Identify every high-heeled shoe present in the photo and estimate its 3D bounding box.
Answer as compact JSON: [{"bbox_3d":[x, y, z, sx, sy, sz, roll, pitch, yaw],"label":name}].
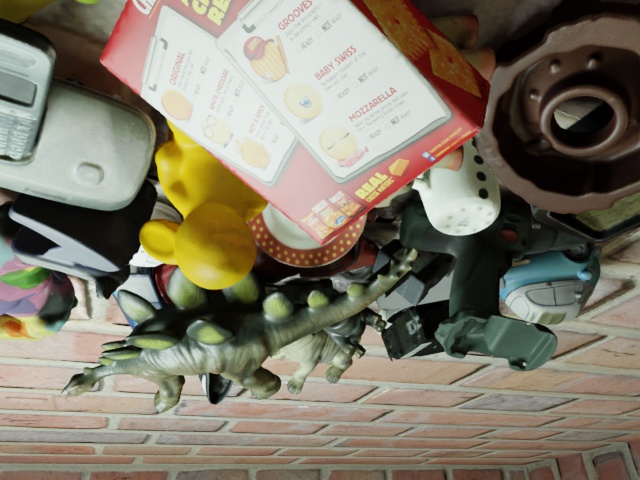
[{"bbox_3d":[-0.139,0.156,0.823,0.086,0.145,0.248,8,150,-20],"label":"high-heeled shoe"}]

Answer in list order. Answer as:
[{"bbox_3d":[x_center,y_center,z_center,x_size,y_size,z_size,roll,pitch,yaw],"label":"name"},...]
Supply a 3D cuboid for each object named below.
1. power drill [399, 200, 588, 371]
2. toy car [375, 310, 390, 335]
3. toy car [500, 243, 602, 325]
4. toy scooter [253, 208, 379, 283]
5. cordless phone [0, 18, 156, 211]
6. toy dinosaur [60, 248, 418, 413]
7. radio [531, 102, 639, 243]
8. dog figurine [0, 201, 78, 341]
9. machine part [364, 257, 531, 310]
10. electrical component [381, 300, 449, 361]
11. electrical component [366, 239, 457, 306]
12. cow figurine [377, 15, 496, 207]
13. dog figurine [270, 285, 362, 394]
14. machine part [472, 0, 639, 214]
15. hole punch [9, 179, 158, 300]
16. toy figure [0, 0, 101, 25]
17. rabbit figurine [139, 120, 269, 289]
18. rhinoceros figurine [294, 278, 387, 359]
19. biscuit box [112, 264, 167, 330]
[{"bbox_3d":[0.203,0.033,0.589,0.232,0.207,0.085,10,143,0],"label":"power drill"},{"bbox_3d":[0.193,0.139,0.916,0.202,0.056,0.073,1,144,-9],"label":"toy car"},{"bbox_3d":[0.319,0.066,0.756,0.162,0.103,0.109,-6,149,1],"label":"toy car"},{"bbox_3d":[-0.001,-0.002,0.637,0.184,0.075,0.135,4,149,-18],"label":"toy scooter"},{"bbox_3d":[-0.190,-0.096,0.404,0.146,0.088,0.184,15,159,-28],"label":"cordless phone"},{"bbox_3d":[-0.106,0.108,0.617,0.472,0.105,0.198,-19,145,10],"label":"toy dinosaur"},{"bbox_3d":[0.322,-0.087,0.522,0.131,0.073,0.229,14,145,-27],"label":"radio"},{"bbox_3d":[-0.341,0.032,0.635,0.219,0.108,0.191,-26,142,30],"label":"dog figurine"},{"bbox_3d":[0.157,0.044,0.728,0.243,0.079,0.079,-12,149,17],"label":"machine part"},{"bbox_3d":[0.175,0.131,0.803,0.134,0.058,0.115,-5,156,-26],"label":"electrical component"},{"bbox_3d":[0.104,0.039,0.650,0.119,0.075,0.047,-39,154,-32],"label":"electrical component"},{"bbox_3d":[0.061,-0.097,0.470,0.127,0.085,0.194,1,146,-3],"label":"cow figurine"},{"bbox_3d":[-0.002,0.137,0.868,0.172,0.121,0.190,-26,141,-31],"label":"dog figurine"},{"bbox_3d":[0.215,-0.104,0.438,0.180,0.056,0.179,16,137,15],"label":"machine part"},{"bbox_3d":[-0.225,-0.030,0.520,0.116,0.142,0.092,17,142,-11],"label":"hole punch"},{"bbox_3d":[-0.178,-0.175,0.319,0.180,0.082,0.089,-13,146,12],"label":"toy figure"},{"bbox_3d":[-0.102,-0.031,0.482,0.122,0.173,0.162,17,140,-37],"label":"rabbit figurine"},{"bbox_3d":[0.027,0.104,0.759,0.073,0.112,0.190,-50,152,-3],"label":"rhinoceros figurine"},{"bbox_3d":[-0.243,0.068,0.745,0.059,0.063,0.202,0,150,-6],"label":"biscuit box"}]
